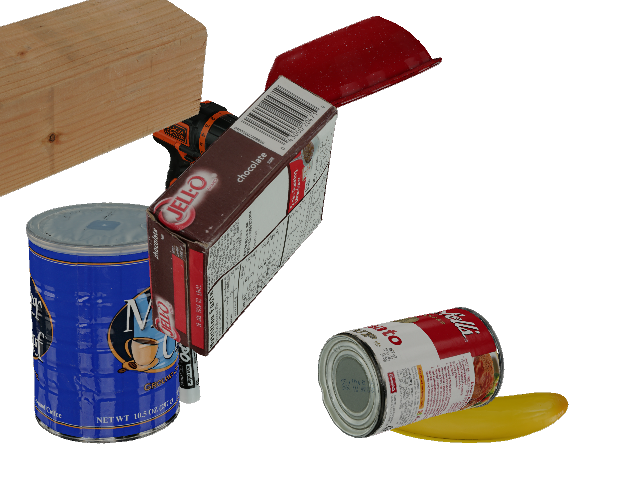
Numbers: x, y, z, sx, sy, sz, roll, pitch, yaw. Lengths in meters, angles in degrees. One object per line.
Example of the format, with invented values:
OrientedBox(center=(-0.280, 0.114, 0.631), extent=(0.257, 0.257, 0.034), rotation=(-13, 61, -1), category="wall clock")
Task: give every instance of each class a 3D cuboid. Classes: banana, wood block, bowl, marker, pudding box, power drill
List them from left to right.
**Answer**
OrientedBox(center=(-0.199, -0.125, 0.860), extent=(0.090, 0.091, 0.205), rotation=(36, 45, 27), category="wood block")
OrientedBox(center=(-0.119, 0.087, 0.937), extent=(0.020, 0.121, 0.020), rotation=(-1, 23, 0), category="marker")
OrientedBox(center=(-0.114, -0.051, 1.108), extent=(0.185, 0.188, 0.057), rotation=(28, 37, 34), category="power drill")
OrientedBox(center=(-0.038, -0.012, 0.522), extent=(0.039, 0.090, 0.113), rotation=(31, 54, 16), category="pudding box")
OrientedBox(center=(0.015, -0.143, 0.880), extent=(0.162, 0.055, 0.162), rotation=(-22, 9, 3), category="bowl")
OrientedBox(center=(0.112, 0.138, 0.882), extent=(0.198, 0.037, 0.069), rotation=(8, 35, -1), category="banana")

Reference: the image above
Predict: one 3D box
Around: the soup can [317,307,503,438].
OrientedBox(center=(0.057, 0.084, 0.685), extent=(0.102, 0.068, 0.069), rotation=(-8, 5, -35), category="soup can")

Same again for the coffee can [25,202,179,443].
OrientedBox(center=(-0.149, 0.054, 0.742), extent=(0.103, 0.140, 0.103), rotation=(2, 17, -1), category="coffee can")
